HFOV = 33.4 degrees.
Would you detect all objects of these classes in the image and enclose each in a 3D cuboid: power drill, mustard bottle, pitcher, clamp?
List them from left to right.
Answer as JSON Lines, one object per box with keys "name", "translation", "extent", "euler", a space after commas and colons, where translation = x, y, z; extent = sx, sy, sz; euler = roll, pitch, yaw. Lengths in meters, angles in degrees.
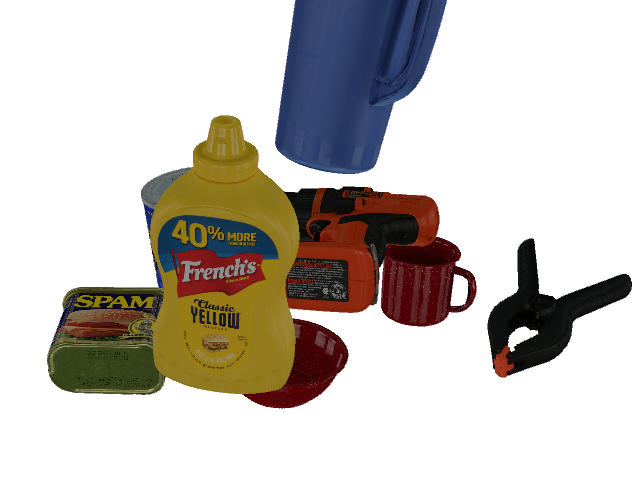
{"name": "mustard bottle", "translation": [-0.062, 0.009, 0.700], "extent": [0.096, 0.192, 0.058], "euler": [8, 30, 8]}
{"name": "power drill", "translation": [-0.001, -0.001, 0.913], "extent": [0.185, 0.057, 0.187], "euler": [1, 20, 16]}
{"name": "pitcher", "translation": [0.035, -0.191, 1.060], "extent": [0.145, 0.243, 0.149], "euler": [12, 18, -1]}
{"name": "clamp", "translation": [0.210, 0.063, 1.046], "extent": [0.171, 0.039, 0.120], "euler": [-36, 44, -29]}

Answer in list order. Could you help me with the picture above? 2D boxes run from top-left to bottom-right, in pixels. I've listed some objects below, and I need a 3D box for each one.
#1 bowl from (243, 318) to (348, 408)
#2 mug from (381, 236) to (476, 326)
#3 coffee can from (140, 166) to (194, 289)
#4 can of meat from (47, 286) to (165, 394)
{"name": "bowl", "translation": [-0.048, 0.154, 1.284], "extent": [0.162, 0.055, 0.162], "euler": [2, 25, -1]}
{"name": "mug", "translation": [0.124, 0.050, 1.237], "extent": [0.117, 0.081, 0.093], "euler": [12, 25, 20]}
{"name": "coffee can", "translation": [-0.123, 0.007, 1.099], "extent": [0.103, 0.140, 0.103], "euler": [-5, 26, 2]}
{"name": "can of meat", "translation": [-0.175, 0.085, 0.907], "extent": [0.102, 0.057, 0.084], "euler": [1, 29, -1]}
